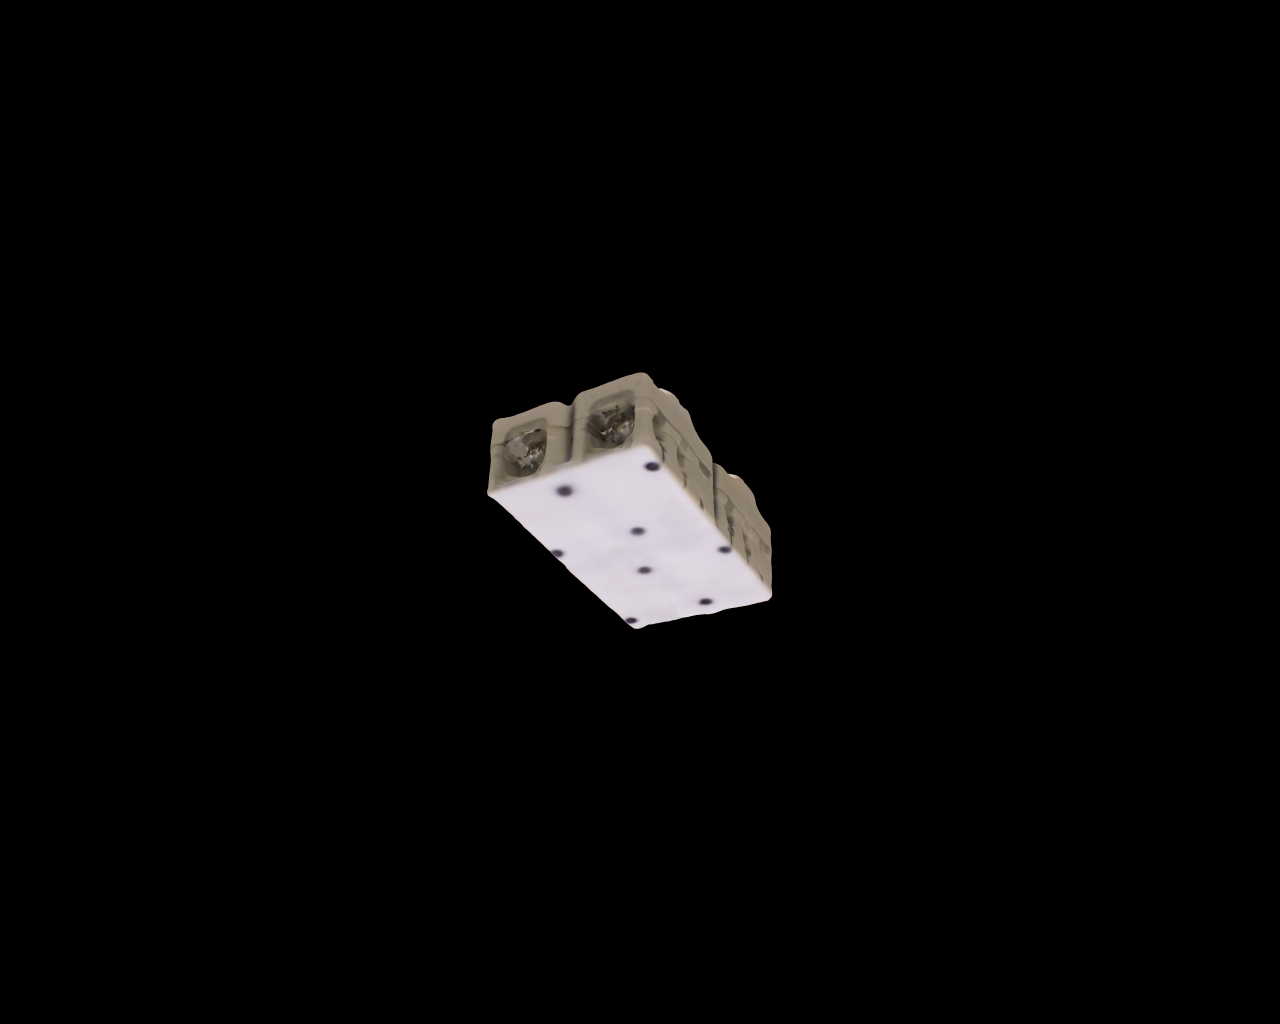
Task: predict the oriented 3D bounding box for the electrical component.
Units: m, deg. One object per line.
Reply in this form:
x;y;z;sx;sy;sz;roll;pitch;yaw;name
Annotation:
0.001;-0.003;0.650;0.105;0.060;0.186;-16;-37;22;electrical component
